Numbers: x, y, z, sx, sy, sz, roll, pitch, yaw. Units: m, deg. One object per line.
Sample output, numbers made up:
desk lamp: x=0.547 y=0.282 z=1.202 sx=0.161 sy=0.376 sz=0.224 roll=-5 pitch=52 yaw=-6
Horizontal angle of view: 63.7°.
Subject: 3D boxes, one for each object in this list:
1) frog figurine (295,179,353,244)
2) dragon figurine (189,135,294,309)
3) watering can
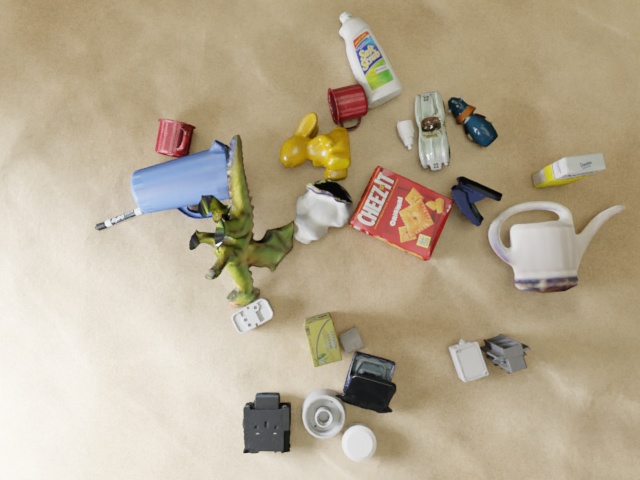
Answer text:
frog figurine: x=0.004 y=-0.064 z=1.271 sx=0.137 sy=0.125 sz=0.156 roll=15 pitch=122 yaw=-11
dragon figurine: x=-0.162 y=-0.023 z=1.218 sx=0.242 sy=0.123 sz=0.408 roll=12 pitch=99 yaw=-44
watering can: x=0.589 y=0.014 z=1.261 sx=0.348 sy=0.103 sz=0.225 roll=-3 pitch=85 yaw=-2
